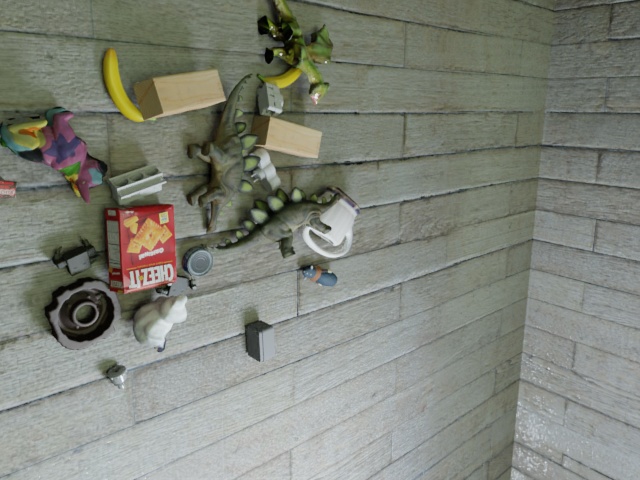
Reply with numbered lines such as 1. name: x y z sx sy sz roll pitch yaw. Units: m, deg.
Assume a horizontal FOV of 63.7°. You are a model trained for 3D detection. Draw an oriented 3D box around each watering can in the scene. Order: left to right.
1. watering can: 0.005 -0.087 1.737 0.343 0.226 0.104 40 -15 -31

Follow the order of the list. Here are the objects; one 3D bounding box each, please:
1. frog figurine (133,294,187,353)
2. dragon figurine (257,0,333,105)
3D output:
1. frog figurine: -0.425 0.205 1.369 0.122 0.141 0.156 29 -50 -13
2. dragon figurine: -0.056 -0.619 1.569 0.121 0.409 0.244 -7 4 41
